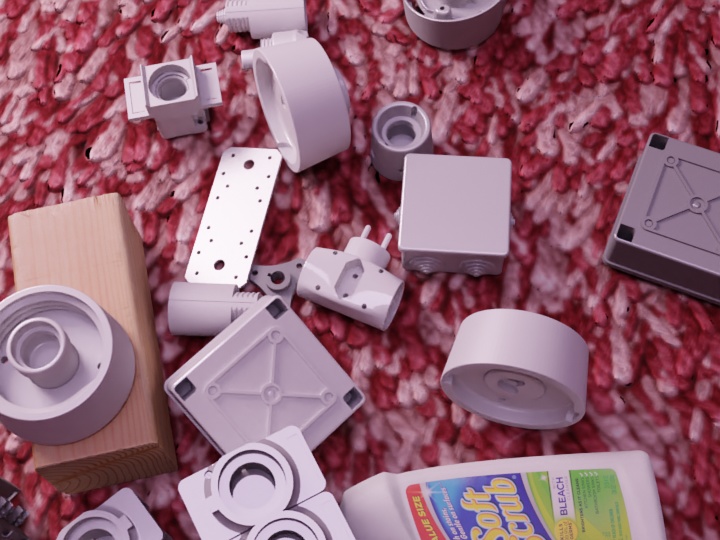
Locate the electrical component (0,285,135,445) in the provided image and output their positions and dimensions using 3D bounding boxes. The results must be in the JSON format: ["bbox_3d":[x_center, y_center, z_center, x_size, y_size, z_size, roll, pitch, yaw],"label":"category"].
[{"bbox_3d":[-0.217,0.062,0.751,0.108,0.060,0.108,-1,67,2],"label":"electrical component"}]

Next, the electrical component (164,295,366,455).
[{"bbox_3d":[-0.072,0.092,0.810,0.109,0.056,0.108,-42,97,-14],"label":"electrical component"}]

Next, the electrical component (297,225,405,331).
[{"bbox_3d":[0.000,0.000,0.875,0.077,0.043,0.079,22,69,11],"label":"electrical component"}]

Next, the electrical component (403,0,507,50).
[{"bbox_3d":[0.086,-0.250,0.968,0.099,0.064,0.099,-1,67,2],"label":"electrical component"}]

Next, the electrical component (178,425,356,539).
[{"bbox_3d":[-0.050,0.193,0.725,0.089,0.061,0.150,-26,75,-12],"label":"electrical component"}]

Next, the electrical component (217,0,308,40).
[{"bbox_3d":[-0.090,-0.233,0.980,0.081,0.043,0.043,-3,66,1],"label":"electrical component"}]

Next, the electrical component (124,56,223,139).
[{"bbox_3d":[-0.160,-0.148,0.936,0.081,0.063,0.042,-10,68,-1],"label":"electrical component"}]

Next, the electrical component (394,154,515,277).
[{"bbox_3d":[0.078,-0.044,0.888,0.100,0.048,0.099,3,67,4],"label":"electrical component"}]

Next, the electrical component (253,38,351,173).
[{"bbox_3d":[-0.043,-0.143,0.907,0.060,0.108,0.108,-20,67,-12],"label":"electrical component"}]

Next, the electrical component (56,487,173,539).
[{"bbox_3d":[-0.189,0.208,0.787,0.089,0.055,0.050,-38,70,-13],"label":"electrical component"}]

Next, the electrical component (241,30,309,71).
[{"bbox_3d":[-0.074,-0.190,0.961,0.062,0.043,0.043,-6,66,1],"label":"electrical component"}]

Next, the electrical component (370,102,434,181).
[{"bbox_3d":[0.036,-0.111,0.919,0.055,0.047,0.055,-1,67,2],"label":"electrical component"}]

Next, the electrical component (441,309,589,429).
[{"bbox_3d":[0.120,0.069,0.808,0.108,0.108,0.060,13,62,8],"label":"electrical component"}]

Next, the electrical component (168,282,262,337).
[{"bbox_3d":[-0.110,0.032,0.866,0.081,0.043,0.043,2,67,4],"label":"electrical component"}]

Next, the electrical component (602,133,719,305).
[{"bbox_3d":[0.267,-0.041,0.873,0.109,0.056,0.108,20,69,11],"label":"electrical component"}]

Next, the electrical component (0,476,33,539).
[{"bbox_3d":[-0.283,0.183,0.767,0.063,0.121,0.078,40,74,15],"label":"electrical component"}]
